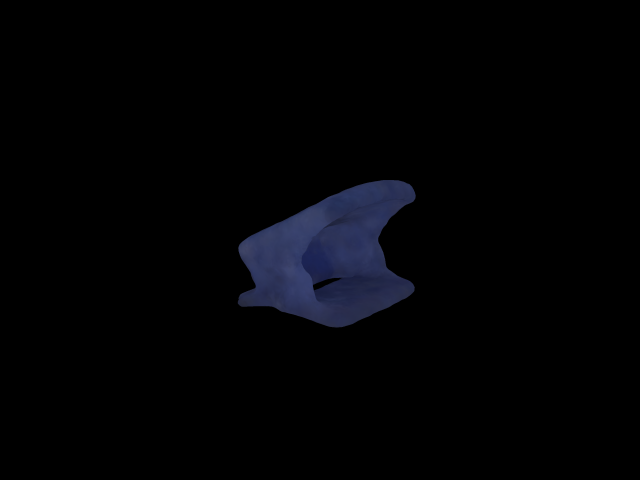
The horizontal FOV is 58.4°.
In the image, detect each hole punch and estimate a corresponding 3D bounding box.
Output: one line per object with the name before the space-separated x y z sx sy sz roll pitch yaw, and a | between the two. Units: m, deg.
hole punch | 0.004 0.001 0.400 0.100 0.091 0.109 11 17 38
